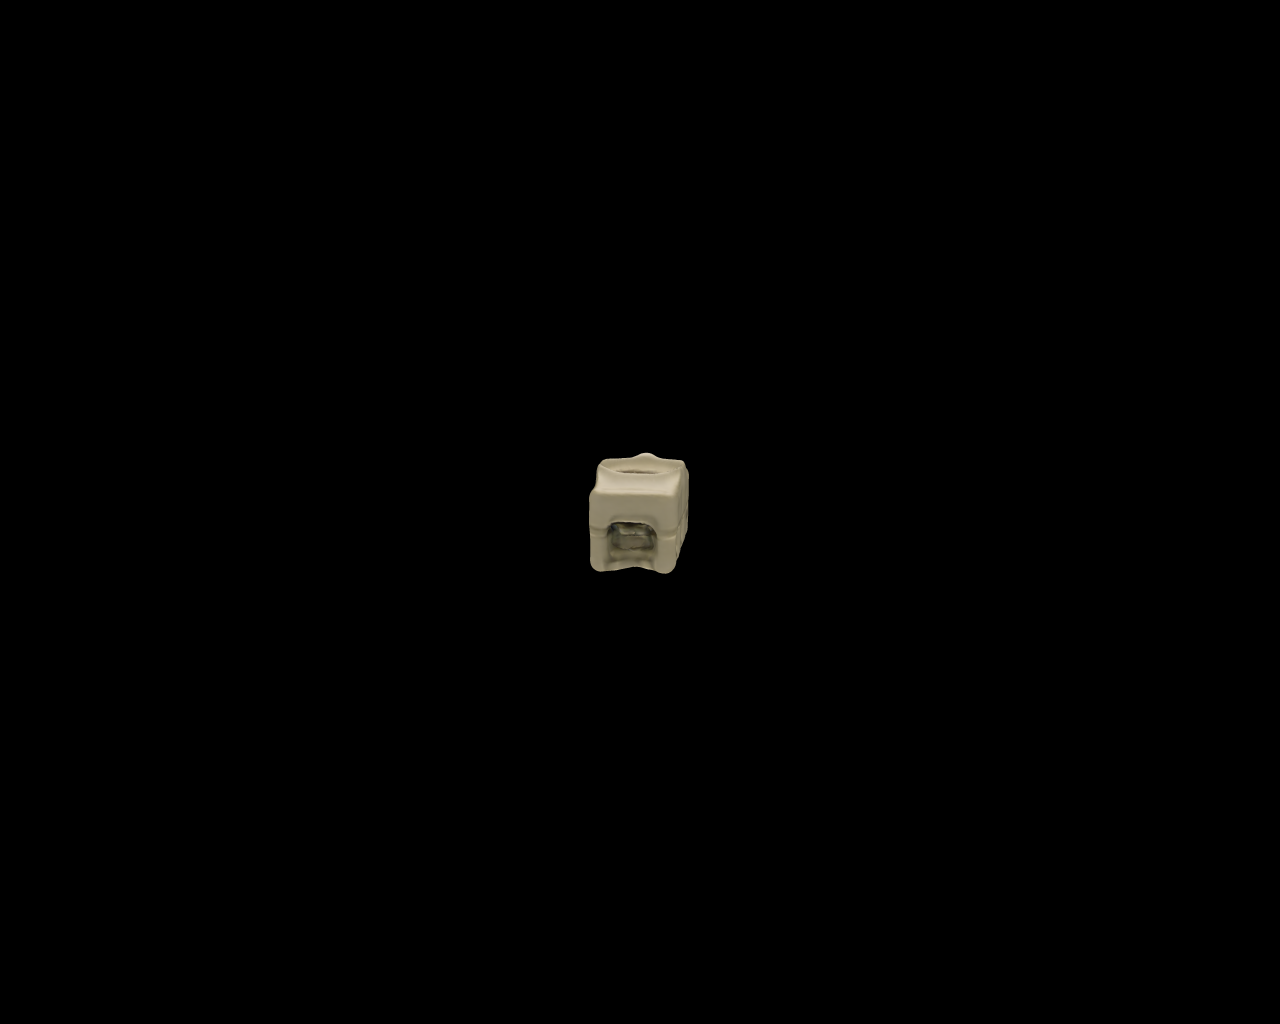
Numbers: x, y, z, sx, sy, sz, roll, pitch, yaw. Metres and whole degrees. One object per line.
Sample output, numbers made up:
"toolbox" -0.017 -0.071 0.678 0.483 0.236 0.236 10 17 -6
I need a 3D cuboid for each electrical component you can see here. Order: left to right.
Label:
"electrical component" 0.001 -0.003 0.650 0.050 0.055 0.089 2 14 7
